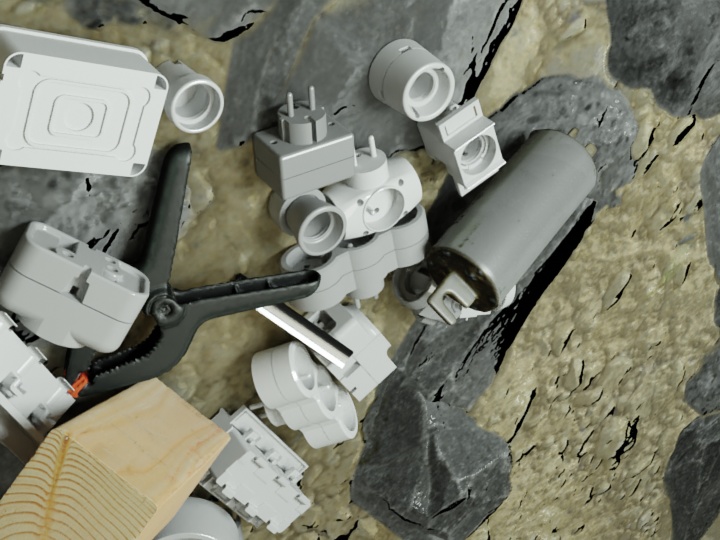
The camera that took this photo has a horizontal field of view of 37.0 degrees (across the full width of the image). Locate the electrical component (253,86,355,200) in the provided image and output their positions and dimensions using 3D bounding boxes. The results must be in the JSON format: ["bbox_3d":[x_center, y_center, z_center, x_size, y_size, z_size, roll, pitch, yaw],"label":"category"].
[{"bbox_3d":[-0.044,-0.105,0.828,0.066,0.047,0.076,-21,131,-24],"label":"electrical component"}]

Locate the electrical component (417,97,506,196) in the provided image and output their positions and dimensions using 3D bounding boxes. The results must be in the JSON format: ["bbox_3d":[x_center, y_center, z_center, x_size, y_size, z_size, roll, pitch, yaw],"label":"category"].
[{"bbox_3d":[0.084,-0.109,0.911,0.042,0.064,0.081,-34,134,-11],"label":"electrical component"}]

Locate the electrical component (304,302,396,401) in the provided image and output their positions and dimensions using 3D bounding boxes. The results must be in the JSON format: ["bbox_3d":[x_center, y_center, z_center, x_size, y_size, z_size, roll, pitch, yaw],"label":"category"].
[{"bbox_3d":[-0.010,0.067,0.975,0.056,0.050,0.089,-42,136,-4],"label":"electrical component"}]

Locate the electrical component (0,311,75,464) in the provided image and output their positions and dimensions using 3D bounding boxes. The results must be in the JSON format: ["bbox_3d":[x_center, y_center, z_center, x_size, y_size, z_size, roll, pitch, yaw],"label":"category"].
[{"bbox_3d":[-0.264,0.076,0.775,0.063,0.079,0.121,-51,140,-23],"label":"electrical component"}]

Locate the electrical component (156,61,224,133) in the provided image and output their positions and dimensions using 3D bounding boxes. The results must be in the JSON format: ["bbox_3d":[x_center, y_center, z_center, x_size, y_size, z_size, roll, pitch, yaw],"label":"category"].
[{"bbox_3d":[-0.123,-0.123,0.756,0.040,0.046,0.040,-20,130,-25],"label":"electrical component"}]

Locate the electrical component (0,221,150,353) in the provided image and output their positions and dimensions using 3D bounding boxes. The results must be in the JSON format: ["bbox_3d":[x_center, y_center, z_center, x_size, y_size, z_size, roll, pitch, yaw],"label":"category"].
[{"bbox_3d":[-0.207,0.016,0.768,0.095,0.053,0.059,28,102,-18],"label":"electrical component"}]

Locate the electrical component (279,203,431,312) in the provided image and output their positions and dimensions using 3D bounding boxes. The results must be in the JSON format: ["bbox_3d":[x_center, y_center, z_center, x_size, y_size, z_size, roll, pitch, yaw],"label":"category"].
[{"bbox_3d":[0.000,0.000,0.928,0.138,0.052,0.073,-27,127,-20],"label":"electrical component"}]

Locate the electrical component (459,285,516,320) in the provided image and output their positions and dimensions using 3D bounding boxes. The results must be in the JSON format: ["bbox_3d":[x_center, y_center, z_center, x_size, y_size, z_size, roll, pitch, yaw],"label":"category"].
[{"bbox_3d":[0.116,0.017,1.039,0.055,0.048,0.066,-3,121,-27],"label":"electrical component"}]

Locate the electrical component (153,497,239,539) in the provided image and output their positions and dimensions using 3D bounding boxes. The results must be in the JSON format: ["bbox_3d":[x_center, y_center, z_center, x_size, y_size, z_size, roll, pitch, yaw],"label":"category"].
[{"bbox_3d":[-0.160,0.267,0.971,0.108,0.060,0.108,-5,115,-10],"label":"electrical component"}]

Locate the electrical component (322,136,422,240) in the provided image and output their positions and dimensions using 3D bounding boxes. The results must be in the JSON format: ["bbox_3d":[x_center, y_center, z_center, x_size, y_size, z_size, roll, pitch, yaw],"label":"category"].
[{"bbox_3d":[0.006,-0.074,0.891,0.077,0.044,0.079,-27,132,-19],"label":"electrical component"}]

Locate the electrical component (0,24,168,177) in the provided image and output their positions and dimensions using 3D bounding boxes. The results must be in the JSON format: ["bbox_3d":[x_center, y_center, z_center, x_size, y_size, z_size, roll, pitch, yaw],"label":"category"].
[{"bbox_3d":[-0.193,-0.111,0.704,0.113,0.057,0.078,2,118,-38],"label":"electrical component"}]

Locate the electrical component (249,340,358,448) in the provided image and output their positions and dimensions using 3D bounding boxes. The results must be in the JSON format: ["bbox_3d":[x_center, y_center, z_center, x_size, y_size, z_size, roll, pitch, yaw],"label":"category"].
[{"bbox_3d":[-0.063,0.119,0.972,0.074,0.052,0.138,-19,141,17],"label":"electrical component"}]

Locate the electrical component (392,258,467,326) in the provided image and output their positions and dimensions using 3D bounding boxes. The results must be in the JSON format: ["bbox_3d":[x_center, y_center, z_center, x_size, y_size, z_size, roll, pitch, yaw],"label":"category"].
[{"bbox_3d":[0.067,0.012,0.988,0.057,0.058,0.078,20,122,-42],"label":"electrical component"}]

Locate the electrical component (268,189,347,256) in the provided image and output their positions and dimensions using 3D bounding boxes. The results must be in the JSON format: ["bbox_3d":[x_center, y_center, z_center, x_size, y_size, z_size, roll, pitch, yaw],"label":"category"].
[{"bbox_3d":[-0.043,-0.044,0.867,0.045,0.055,0.045,-20,130,-25],"label":"electrical component"}]

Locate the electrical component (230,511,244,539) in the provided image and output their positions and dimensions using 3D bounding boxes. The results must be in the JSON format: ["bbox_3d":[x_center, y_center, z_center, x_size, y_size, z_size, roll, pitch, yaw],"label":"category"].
[{"bbox_3d":[-0.130,0.260,1.032,0.040,0.040,0.046,-18,124,-27],"label":"electrical component"}]

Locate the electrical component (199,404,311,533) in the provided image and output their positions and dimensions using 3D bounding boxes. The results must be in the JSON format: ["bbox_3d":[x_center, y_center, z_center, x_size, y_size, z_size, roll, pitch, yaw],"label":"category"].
[{"bbox_3d":[-0.099,0.187,0.985,0.079,0.063,0.121,-42,136,-4],"label":"electrical component"}]

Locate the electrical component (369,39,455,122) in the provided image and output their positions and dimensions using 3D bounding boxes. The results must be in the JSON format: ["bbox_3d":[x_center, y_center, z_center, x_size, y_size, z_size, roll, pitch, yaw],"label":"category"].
[{"bbox_3d":[0.043,-0.151,0.861,0.055,0.047,0.055,-20,130,-25],"label":"electrical component"}]
